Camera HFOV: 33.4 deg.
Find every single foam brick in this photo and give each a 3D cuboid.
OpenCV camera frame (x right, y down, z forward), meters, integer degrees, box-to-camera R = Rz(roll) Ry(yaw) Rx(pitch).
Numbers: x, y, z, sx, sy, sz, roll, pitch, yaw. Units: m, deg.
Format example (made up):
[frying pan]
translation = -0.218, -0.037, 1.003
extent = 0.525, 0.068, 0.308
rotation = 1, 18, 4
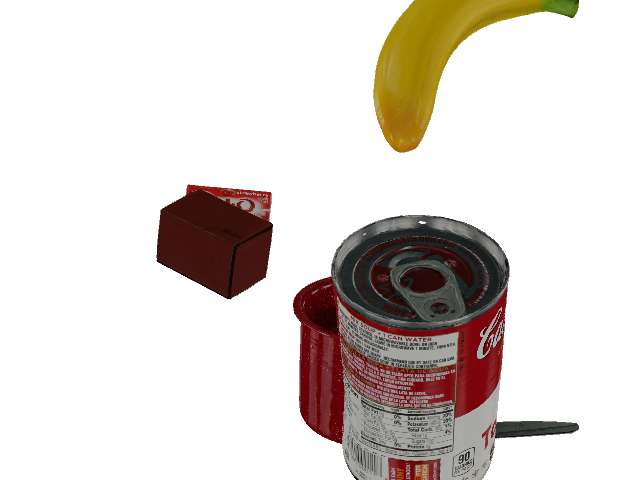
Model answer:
[foam brick]
translation = -0.086, 0.002, 0.858
extent = 0.078, 0.051, 0.052
rotation = 26, 34, 25

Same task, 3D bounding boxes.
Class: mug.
[mug]
translation = 0.032, 0.073, 0.693
extent = 0.093, 0.081, 0.117
rotation = 11, 25, 19

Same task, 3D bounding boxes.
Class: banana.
[banana]
translation = 0.079, -0.119, 0.619
extent = 0.070, 0.037, 0.197
rotation = 32, 51, 23

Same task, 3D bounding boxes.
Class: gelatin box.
[gelatin box]
translation = -0.097, -0.020, 1.084
extent = 0.089, 0.073, 0.030
rotation = 6, -43, -3

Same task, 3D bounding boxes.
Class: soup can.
[soup can]
translation = 0.040, 0.050, 0.436
extent = 0.068, 0.102, 0.068
rotation = -2, 36, 1

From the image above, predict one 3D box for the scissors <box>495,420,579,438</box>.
[scissors]
translation = 0.114, 0.170, 0.879
extent = 0.202, 0.016, 0.096
rotation = 8, 36, 5
